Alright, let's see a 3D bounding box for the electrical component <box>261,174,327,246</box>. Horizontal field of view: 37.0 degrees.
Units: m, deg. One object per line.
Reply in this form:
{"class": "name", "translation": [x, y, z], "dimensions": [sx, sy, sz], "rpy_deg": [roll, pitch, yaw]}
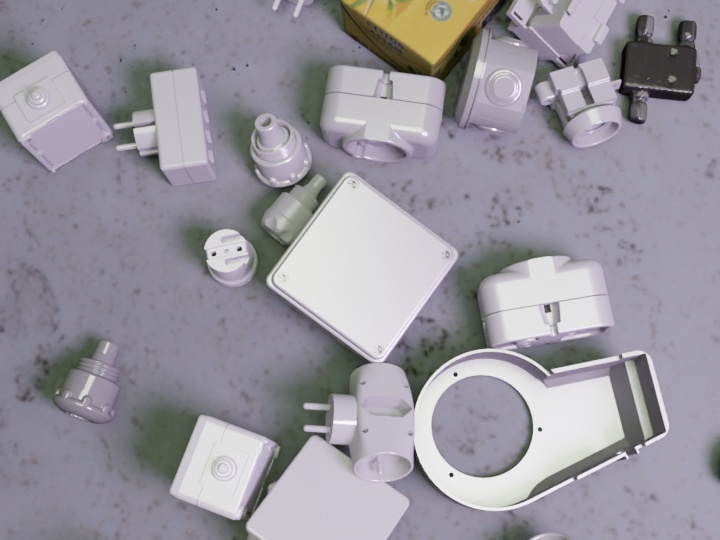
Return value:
{"class": "electrical component", "translation": [-0.050, -0.051, 0.864], "dimensions": [0.035, 0.035, 0.061], "rpy_deg": [38, 78, 9]}

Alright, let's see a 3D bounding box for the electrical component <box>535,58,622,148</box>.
{"class": "electrical component", "translation": [0.182, -0.133, 0.867], "dimensions": [0.066, 0.048, 0.055], "rpy_deg": [-17, 70, -2]}

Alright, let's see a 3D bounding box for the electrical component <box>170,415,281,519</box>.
{"class": "electrical component", "translation": [-0.102, 0.144, 0.791], "dimensions": [0.061, 0.096, 0.061], "rpy_deg": [19, 79, 7]}

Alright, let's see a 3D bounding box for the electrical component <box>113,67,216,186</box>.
{"class": "electrical component", "translation": [-0.162, -0.113, 0.875], "dimensions": [0.076, 0.047, 0.083], "rpy_deg": [-9, 78, 0]}

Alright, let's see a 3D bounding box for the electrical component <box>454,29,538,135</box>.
{"class": "electrical component", "translation": [0.107, -0.148, 0.856], "dimensions": [0.051, 0.080, 0.080], "rpy_deg": [14, 78, 0]}

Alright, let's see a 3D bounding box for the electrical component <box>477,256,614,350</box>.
{"class": "electrical component", "translation": [0.141, 0.025, 0.829], "dimensions": [0.095, 0.053, 0.059], "rpy_deg": [-10, 77, 0]}

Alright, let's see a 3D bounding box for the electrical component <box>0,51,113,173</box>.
{"class": "electrical component", "translation": [-0.248, -0.130, 0.857], "dimensions": [0.062, 0.096, 0.061], "rpy_deg": [-32, 79, -5]}

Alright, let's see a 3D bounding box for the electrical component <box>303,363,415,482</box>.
{"class": "electrical component", "translation": [-0.003, 0.110, 0.789], "dimensions": [0.079, 0.043, 0.077], "rpy_deg": [5, 50, -10]}

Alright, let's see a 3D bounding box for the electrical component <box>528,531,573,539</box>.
{"class": "electrical component", "translation": [0.142, 0.224, 0.779], "dimensions": [0.048, 0.066, 0.055], "rpy_deg": [-20, 110, -2]}

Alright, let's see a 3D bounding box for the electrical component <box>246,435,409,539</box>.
{"class": "electrical component", "translation": [-0.026, 0.186, 0.791], "dimensions": [0.100, 0.048, 0.099], "rpy_deg": [34, 61, 8]}

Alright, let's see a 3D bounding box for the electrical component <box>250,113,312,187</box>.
{"class": "electrical component", "translation": [-0.067, -0.099, 0.858], "dimensions": [0.048, 0.062, 0.048], "rpy_deg": [-6, 59, 10]}

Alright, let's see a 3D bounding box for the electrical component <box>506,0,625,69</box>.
{"class": "electrical component", "translation": [0.181, -0.234, 0.874], "dimensions": [0.079, 0.063, 0.121], "rpy_deg": [35, 79, -32]}

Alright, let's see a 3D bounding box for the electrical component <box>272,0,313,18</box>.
{"class": "electrical component", "translation": [-0.050, -0.249, 0.902], "dimensions": [0.077, 0.044, 0.079], "rpy_deg": [19, 79, 6]}

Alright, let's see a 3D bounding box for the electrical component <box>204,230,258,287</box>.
{"class": "electrical component", "translation": [-0.103, -0.010, 0.851], "dimensions": [0.040, 0.046, 0.040], "rpy_deg": [0, 78, 1]}

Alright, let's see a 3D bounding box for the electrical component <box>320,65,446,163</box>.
{"class": "electrical component", "translation": [0.018, -0.123, 0.867], "dimensions": [0.095, 0.053, 0.059], "rpy_deg": [8, 78, 4]}

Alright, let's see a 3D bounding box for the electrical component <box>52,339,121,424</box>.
{"class": "electrical component", "translation": [-0.206, 0.085, 0.836], "dimensions": [0.048, 0.048, 0.062], "rpy_deg": [18, 72, 6]}

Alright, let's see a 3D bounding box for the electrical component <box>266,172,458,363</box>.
{"class": "electrical component", "translation": [0.000, 0.000, 0.831], "dimensions": [0.109, 0.056, 0.108], "rpy_deg": [37, 81, -3]}
